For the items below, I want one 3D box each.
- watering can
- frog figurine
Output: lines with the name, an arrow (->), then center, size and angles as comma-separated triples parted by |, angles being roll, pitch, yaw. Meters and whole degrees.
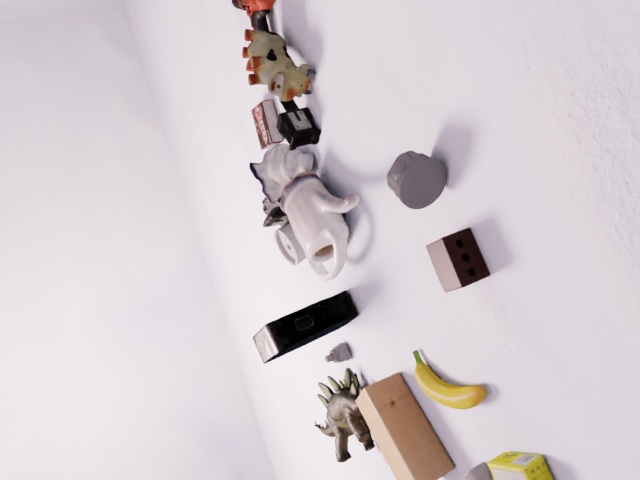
watering can -> 0.003, -0.055, 1.086 | 0.228, 0.104, 0.340 | 62, 156, 27
frog figurine -> -0.070, -0.171, 1.223 | 0.157, 0.122, 0.139 | -28, 68, 31
